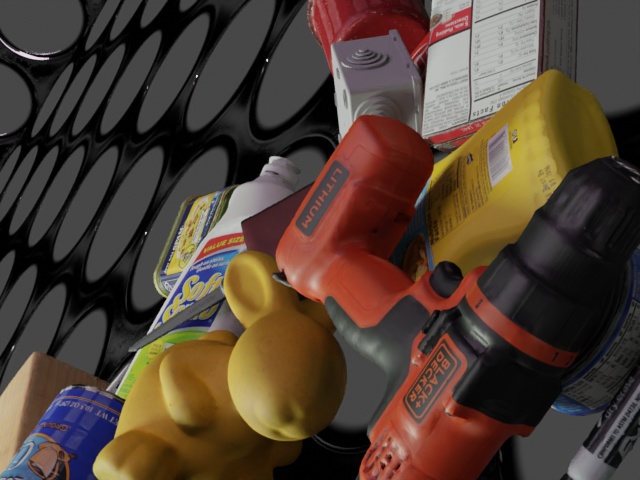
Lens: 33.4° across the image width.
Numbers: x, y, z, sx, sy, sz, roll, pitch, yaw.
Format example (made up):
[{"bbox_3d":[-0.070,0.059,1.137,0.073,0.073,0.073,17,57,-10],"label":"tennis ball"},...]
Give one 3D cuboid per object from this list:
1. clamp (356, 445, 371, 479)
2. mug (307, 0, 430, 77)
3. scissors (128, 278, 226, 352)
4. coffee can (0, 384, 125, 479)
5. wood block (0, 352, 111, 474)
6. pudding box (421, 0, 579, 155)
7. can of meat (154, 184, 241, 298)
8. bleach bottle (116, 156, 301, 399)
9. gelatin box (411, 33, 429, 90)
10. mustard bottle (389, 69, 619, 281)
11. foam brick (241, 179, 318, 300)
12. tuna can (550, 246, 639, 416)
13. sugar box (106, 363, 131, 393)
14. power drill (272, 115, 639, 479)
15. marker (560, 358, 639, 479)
[{"bbox_3d":[0.014,0.189,0.529,0.210,0.036,0.164,-55,24,19],"label":"clamp"},{"bbox_3d":[0.040,-0.146,0.808,0.081,0.093,0.117,-103,16,-51],"label":"mug"},{"bbox_3d":[-0.047,0.037,0.769,0.202,0.016,0.096,-43,42,-2],"label":"scissors"},{"bbox_3d":[-0.172,0.184,0.723,0.103,0.102,0.140,-30,22,50],"label":"coffee can"},{"bbox_3d":[-0.261,0.214,0.998,0.090,0.090,0.206,-50,25,24],"label":"wood block"},{"bbox_3d":[0.108,-0.114,0.639,0.090,0.039,0.113,-13,65,45],"label":"pudding box"},{"bbox_3d":[-0.092,0.005,0.933,0.084,0.057,0.102,-14,52,57],"label":"can of meat"},{"bbox_3d":[-0.080,0.048,0.840,0.103,0.068,0.250,3,63,45],"label":"bleach bottle"},{"bbox_3d":[0.096,-0.129,0.729,0.089,0.030,0.073,-49,26,26],"label":"gelatin box"},{"bbox_3d":[0.076,-0.004,0.593,0.192,0.058,0.096,-39,36,40],"label":"mustard bottle"},{"bbox_3d":[-0.005,0.001,0.719,0.078,0.053,0.051,-29,46,11],"label":"foam brick"},{"bbox_3d":[0.119,0.036,0.490,0.086,0.033,0.086,-46,27,32],"label":"tuna can"},{"bbox_3d":[-0.202,0.186,0.900,0.093,0.048,0.176,-47,3,28],"label":"sugar box"},{"bbox_3d":[0.054,0.012,0.503,0.184,0.057,0.188,-57,32,16],"label":"power drill"},{"bbox_3d":[0.128,0.075,0.447,0.121,0.020,0.020,-58,23,7],"label":"marker"}]
